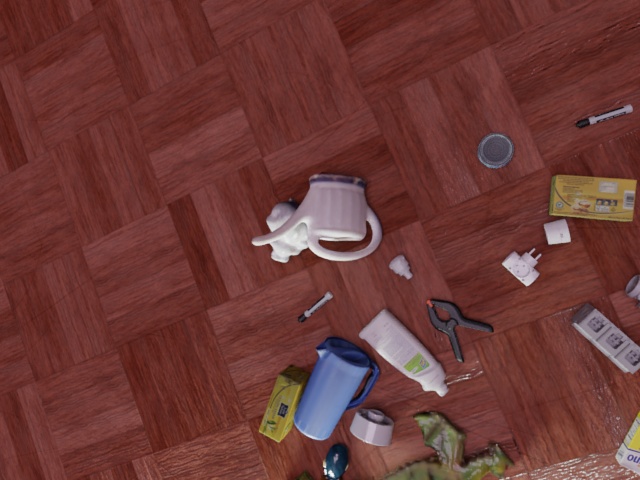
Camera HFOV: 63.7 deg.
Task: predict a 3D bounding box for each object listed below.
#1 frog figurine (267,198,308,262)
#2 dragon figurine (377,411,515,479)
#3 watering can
[{"bbox_3d":[-0.087,-0.020,1.372,0.137,0.123,0.160,37,89,-7],"label":"frog figurine"},{"bbox_3d":[0.272,0.557,1.291,0.410,0.120,0.246,5,74,14],"label":"dragon figurine"},{"bbox_3d":[0.004,-0.065,1.291,0.347,0.103,0.227,6,76,-23],"label":"watering can"}]
